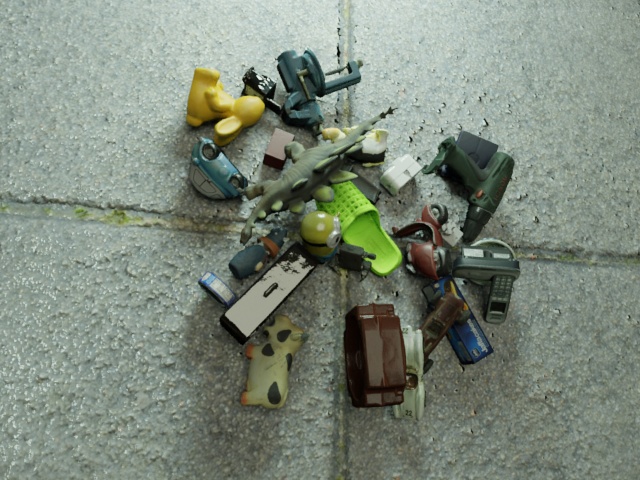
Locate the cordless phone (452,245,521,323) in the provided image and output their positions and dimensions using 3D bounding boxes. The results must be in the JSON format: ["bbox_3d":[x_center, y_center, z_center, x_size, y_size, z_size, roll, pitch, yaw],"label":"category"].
[{"bbox_3d":[0.376,0.110,1.244,0.147,0.184,0.089,3,29,8],"label":"cordless phone"}]

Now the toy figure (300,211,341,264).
[{"bbox_3d":[-0.003,0.000,1.166,0.089,0.180,0.082,-4,72,-9],"label":"toy figure"}]

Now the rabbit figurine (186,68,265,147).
[{"bbox_3d":[-0.219,-0.307,1.255,0.173,0.122,0.162,11,75,-9],"label":"rabbit figurine"}]

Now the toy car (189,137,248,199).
[{"bbox_3d":[-0.240,-0.147,1.216,0.103,0.109,0.161,-39,95,2],"label":"toy car"}]

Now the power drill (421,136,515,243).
[{"bbox_3d":[0.351,-0.135,1.299,0.207,0.086,0.232,33,93,-6],"label":"power drill"}]

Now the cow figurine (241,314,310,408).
[{"bbox_3d":[-0.091,0.249,1.117,0.127,0.085,0.195,7,68,-3],"label":"cow figurine"}]

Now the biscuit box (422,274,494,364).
[{"bbox_3d":[0.315,0.183,1.235,0.063,0.059,0.202,-24,79,-18],"label":"biscuit box"}]

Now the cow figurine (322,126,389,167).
[{"bbox_3d":[0.084,-0.229,1.316,0.167,0.068,0.098,-1,99,-16],"label":"cow figurine"}]

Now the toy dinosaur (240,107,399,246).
[{"bbox_3d":[-0.008,-0.153,1.186,0.471,0.199,0.105,-49,125,-22],"label":"toy dinosaur"}]

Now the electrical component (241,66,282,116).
[{"bbox_3d":[-0.134,-0.359,1.313,0.119,0.074,0.048,33,69,5],"label":"electrical component"}]

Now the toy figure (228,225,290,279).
[{"bbox_3d":[-0.133,0.025,1.197,0.154,0.058,0.064,-38,89,-25],"label":"toy figure"}]

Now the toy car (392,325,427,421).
[{"bbox_3d":[0.187,0.282,1.145,0.074,0.056,0.201,-2,91,22],"label":"toy car"}]

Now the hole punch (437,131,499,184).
[{"bbox_3d":[0.379,-0.205,1.364,0.142,0.092,0.116,21,73,-8],"label":"hole punch"}]

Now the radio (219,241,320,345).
[{"bbox_3d":[-0.108,0.115,1.132,0.073,0.131,0.229,44,69,4],"label":"radio"}]

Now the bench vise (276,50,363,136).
[{"bbox_3d":[0.007,-0.380,1.328,0.241,0.129,0.223,-23,79,-12],"label":"bench vise"}]

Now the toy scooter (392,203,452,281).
[{"bbox_3d":[0.234,0.007,1.253,0.135,0.075,0.184,-8,73,26],"label":"toy scooter"}]

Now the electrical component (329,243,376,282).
[{"bbox_3d":[0.073,0.051,1.220,0.102,0.078,0.045,18,53,12],"label":"electrical component"}]

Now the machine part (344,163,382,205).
[{"bbox_3d":[0.088,-0.138,1.307,0.139,0.039,0.084,35,64,3],"label":"machine part"}]

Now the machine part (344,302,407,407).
[{"bbox_3d":[0.110,0.237,1.099,0.087,0.201,0.201,0,72,-9],"label":"machine part"}]

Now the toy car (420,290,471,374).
[{"bbox_3d":[0.245,0.205,1.184,0.089,0.053,0.202,37,92,10],"label":"toy car"}]
